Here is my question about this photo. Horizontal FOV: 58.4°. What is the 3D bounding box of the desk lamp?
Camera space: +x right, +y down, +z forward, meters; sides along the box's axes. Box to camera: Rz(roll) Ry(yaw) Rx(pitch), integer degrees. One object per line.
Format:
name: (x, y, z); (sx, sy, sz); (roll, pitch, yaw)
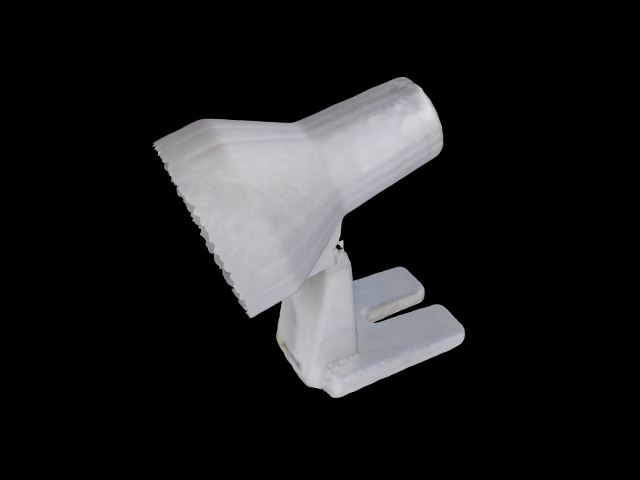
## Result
desk lamp: (0.004, 0.001, 0.400); (0.204, 0.214, 0.117); (-17, 40, -22)
